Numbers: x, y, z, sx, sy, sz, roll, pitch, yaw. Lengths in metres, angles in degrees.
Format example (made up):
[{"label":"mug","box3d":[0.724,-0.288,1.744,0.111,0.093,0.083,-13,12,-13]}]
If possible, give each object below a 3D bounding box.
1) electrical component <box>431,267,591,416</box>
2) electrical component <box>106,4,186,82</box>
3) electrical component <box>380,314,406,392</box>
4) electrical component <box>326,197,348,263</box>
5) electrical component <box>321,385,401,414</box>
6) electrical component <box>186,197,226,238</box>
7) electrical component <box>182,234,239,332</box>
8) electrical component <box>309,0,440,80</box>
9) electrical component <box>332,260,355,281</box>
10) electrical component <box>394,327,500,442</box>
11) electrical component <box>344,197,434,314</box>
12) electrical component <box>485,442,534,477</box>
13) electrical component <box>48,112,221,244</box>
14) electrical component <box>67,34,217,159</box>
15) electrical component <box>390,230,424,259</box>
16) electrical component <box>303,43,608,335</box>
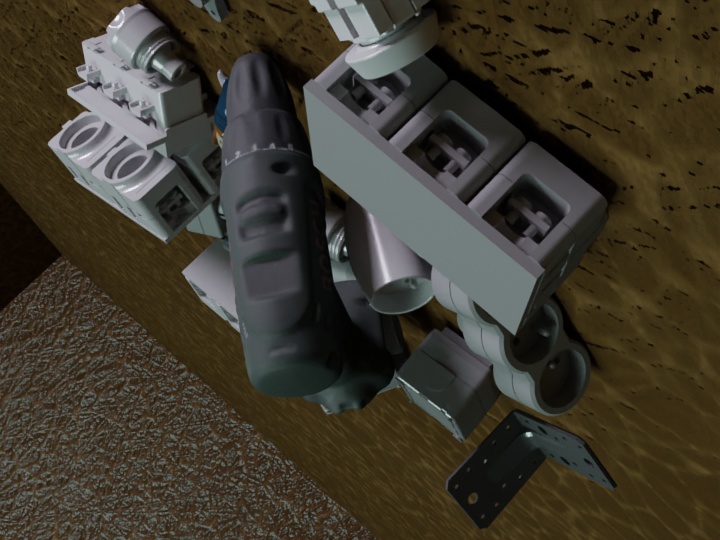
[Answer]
[{"label":"electrical component","box3d":[0.087,0.031,0.689,0.074,0.052,0.138,24,155,54]},{"label":"electrical component","box3d":[-0.163,-0.172,0.834,0.062,0.043,0.043,42,165,6]},{"label":"electrical component","box3d":[0.002,0.057,0.914,0.099,0.064,0.099,-16,-90,-80]},{"label":"electrical component","box3d":[-0.017,-0.026,0.843,0.062,0.048,0.048,28,161,21]},{"label":"electrical component","box3d":[-0.004,0.088,1.051,0.061,0.096,0.061,69,180,-58]},{"label":"electrical component","box3d":[-0.127,-0.067,1.017,0.077,0.047,0.065,12,146,16]},{"label":"electrical component","box3d":[-0.095,0.026,1.105,0.150,0.089,0.061,36,164,30]},{"label":"electrical component","box3d":[0.007,-0.123,0.501,0.055,0.048,0.066,59,161,-21]},{"label":"electrical component","box3d":[0.000,0.000,0.872,0.065,0.044,0.044,19,151,49]},{"label":"electrical component","box3d":[0.077,0.096,0.895,0.062,0.061,0.096,36,170,22]},{"label":"electrical component","box3d":[0.032,-0.010,0.709,0.079,0.043,0.077,19,-135,-41]},{"label":"electrical component","box3d":[0.138,0.170,0.969,0.040,0.040,0.046,44,160,4]},{"label":"electrical component","box3d":[-0.197,-0.109,0.978,0.186,0.105,0.060,29,159,46]},{"label":"electrical component","box3d":[-0.180,-0.151,0.895,0.121,0.079,0.063,34,140,35]},{"label":"electrical component","box3d":[0.024,-0.049,0.653,0.083,0.047,0.075,42,176,12]},{"label":"electrical component","box3d":[0.048,-0.049,0.557,0.150,0.061,0.089,41,165,15]}]
